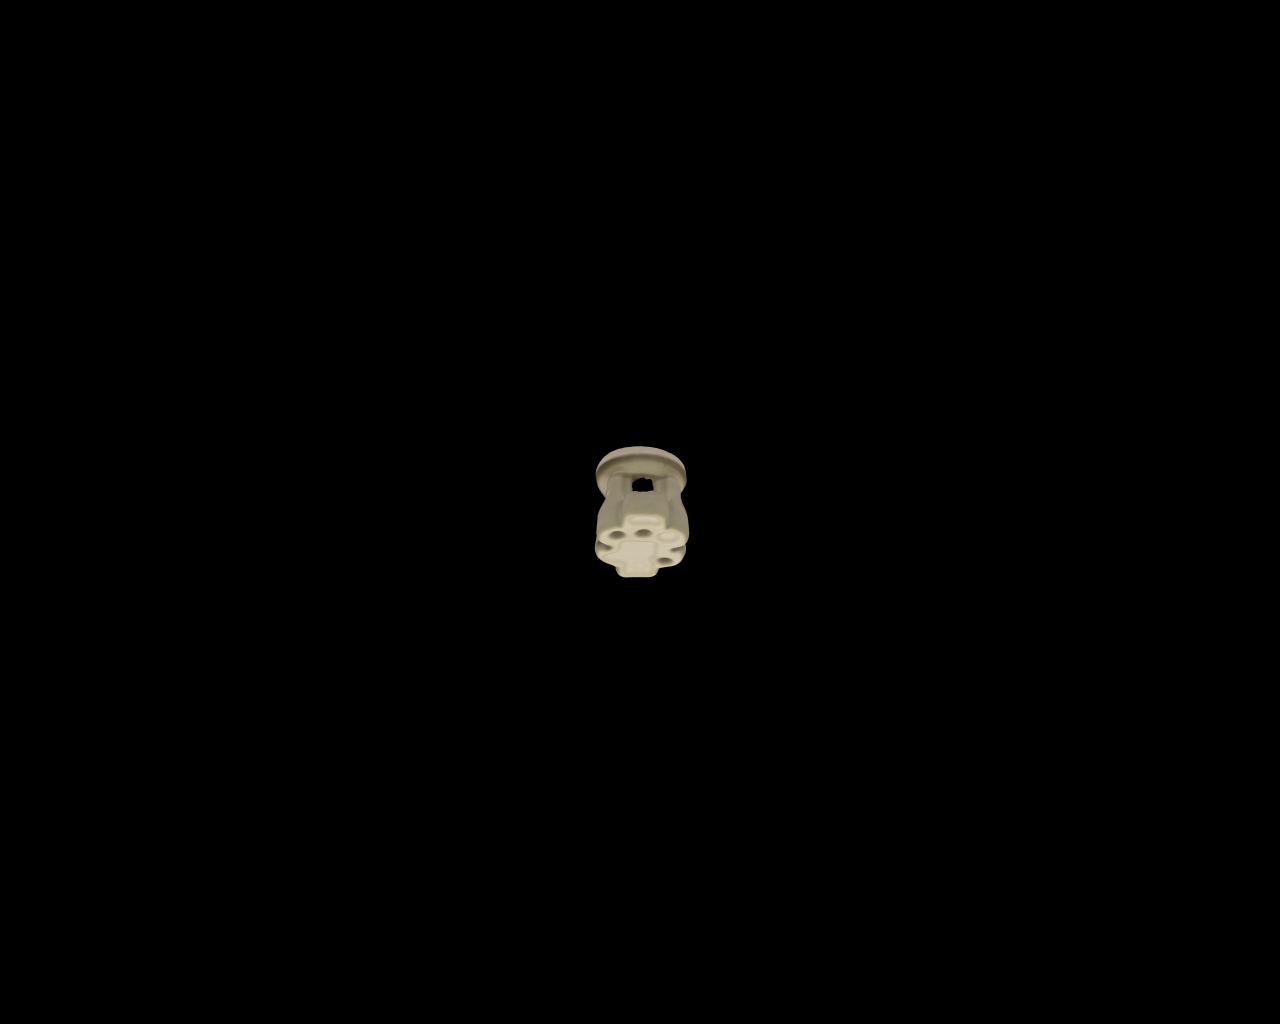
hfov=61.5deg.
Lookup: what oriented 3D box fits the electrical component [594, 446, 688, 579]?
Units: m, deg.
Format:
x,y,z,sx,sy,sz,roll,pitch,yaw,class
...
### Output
x,y,z,sx,sy,sz,roll,pitch,yaw,class
0.001,-0.003,0.650,0.058,0.057,0.078,2,-31,-3,electrical component
